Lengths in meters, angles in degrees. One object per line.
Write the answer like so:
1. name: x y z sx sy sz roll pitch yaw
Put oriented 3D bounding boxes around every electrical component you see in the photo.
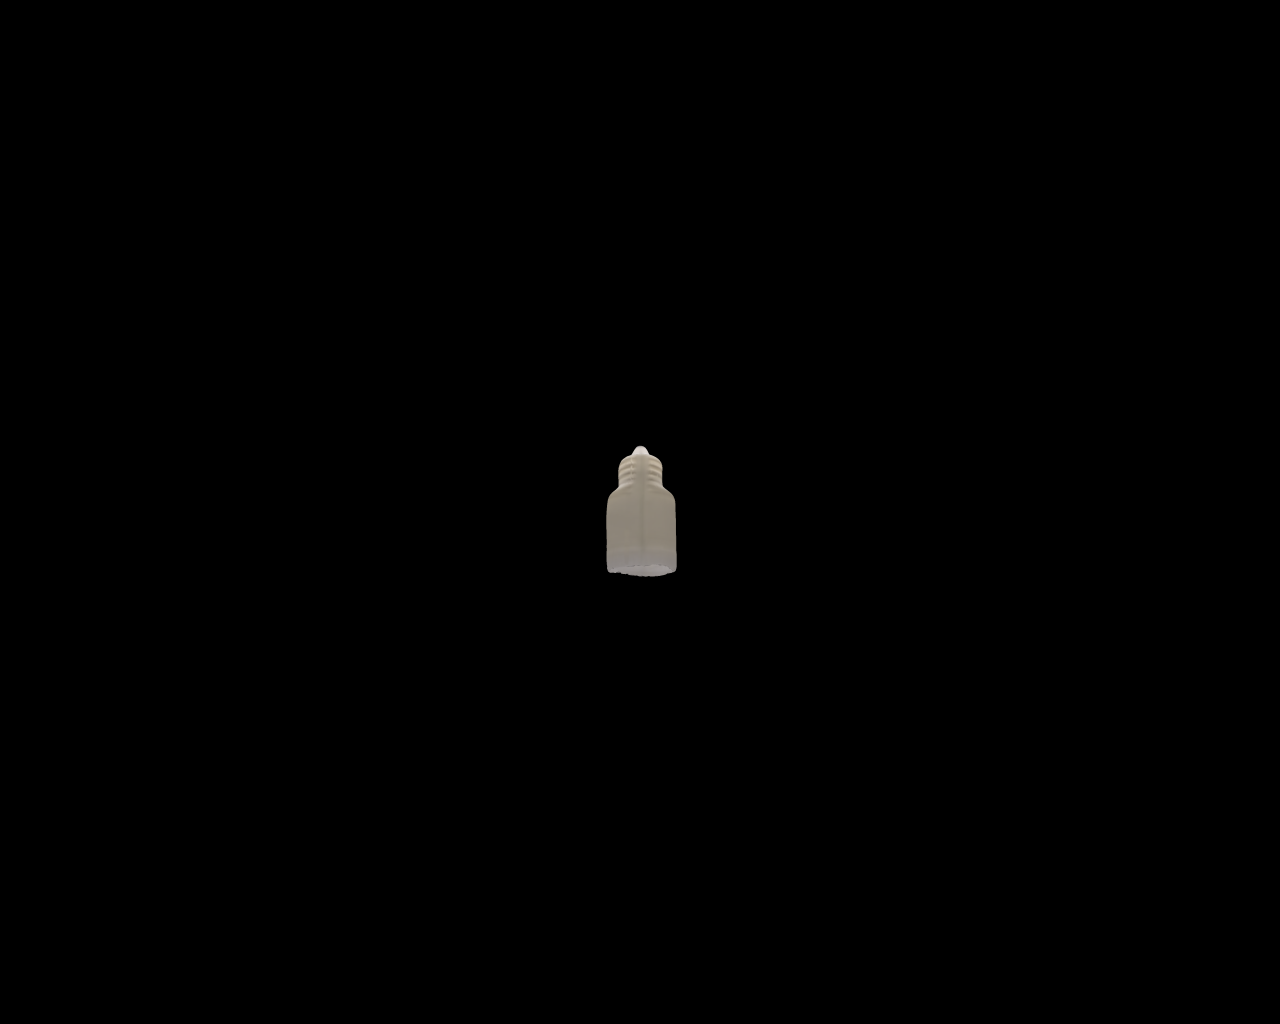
1. electrical component: 0.001 -0.003 0.650 0.043 0.081 0.043 0 -11 0
